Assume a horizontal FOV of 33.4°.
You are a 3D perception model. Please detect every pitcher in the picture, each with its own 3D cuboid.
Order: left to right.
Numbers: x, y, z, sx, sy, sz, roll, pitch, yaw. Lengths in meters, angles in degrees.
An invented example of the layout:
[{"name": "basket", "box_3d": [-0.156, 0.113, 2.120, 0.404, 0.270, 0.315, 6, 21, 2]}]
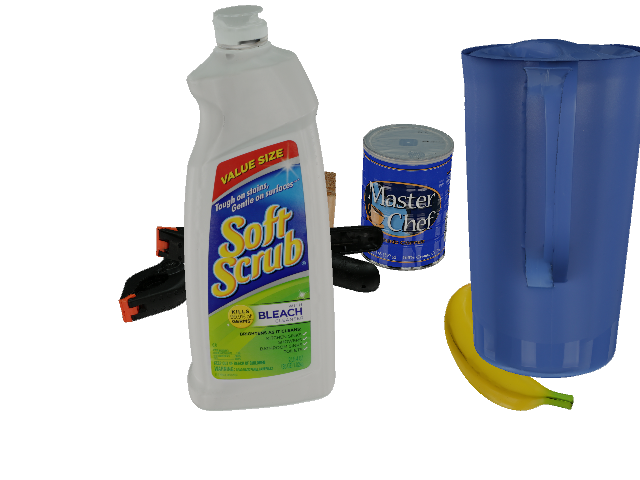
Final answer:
[{"name": "pitcher", "box_3d": [0.167, -0.024, 0.786, 0.149, 0.243, 0.145, -10, 17, -29]}]

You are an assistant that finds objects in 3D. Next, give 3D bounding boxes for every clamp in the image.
[{"name": "clamp", "box_3d": [-0.154, 0.040, 1.203, 0.120, 0.039, 0.171, -2, 28, 30]}, {"name": "clamp", "box_3d": [-0.041, 0.010, 0.938, 0.210, 0.036, 0.164, 3, 12, -3]}]

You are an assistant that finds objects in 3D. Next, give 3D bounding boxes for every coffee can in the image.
[{"name": "coffee can", "box_3d": [0.098, -0.051, 1.232, 0.103, 0.140, 0.103, 1, 29, -1]}]

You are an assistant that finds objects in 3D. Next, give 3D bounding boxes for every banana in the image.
[{"name": "banana", "box_3d": [0.149, 0.097, 0.960, 0.069, 0.037, 0.198, 5, 28, -23]}]

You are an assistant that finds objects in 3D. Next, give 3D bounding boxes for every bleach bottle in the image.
[{"name": "bleach bottle", "box_3d": [-0.046, -0.018, 0.666, 0.102, 0.251, 0.068, -5, 23, 0]}]

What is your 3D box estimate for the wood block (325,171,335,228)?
[{"name": "wood block", "box_3d": [-0.031, 0.018, 1.401, 0.090, 0.206, 0.091, 4, 24, -2]}]
